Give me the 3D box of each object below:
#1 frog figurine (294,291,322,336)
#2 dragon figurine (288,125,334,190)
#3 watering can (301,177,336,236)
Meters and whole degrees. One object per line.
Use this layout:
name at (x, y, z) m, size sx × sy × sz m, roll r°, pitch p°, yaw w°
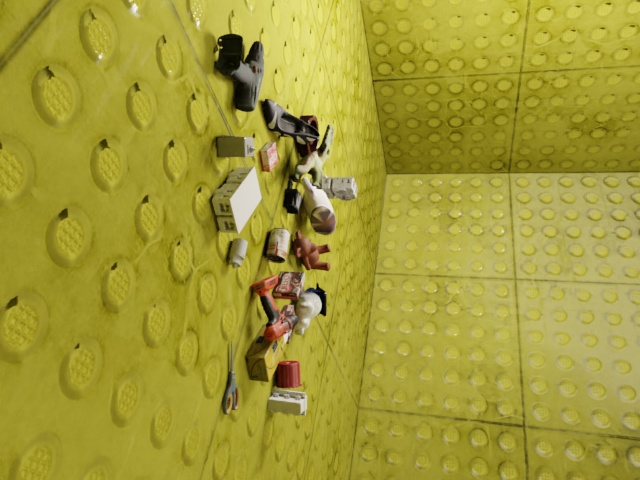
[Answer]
frog figurine at (-0.053, 0.281, 1.968) m, size 0.134 × 0.123 × 0.163 m, roll 103°, pitch -13°, yaw -55°
dragon figurine at (-0.015, -0.317, 1.898) m, size 0.409 × 0.122 × 0.243 m, roll 56°, pitch 54°, yaw -86°
watering can at (0.006, -0.106, 2.109) m, size 0.340 × 0.104 × 0.229 m, roll 61°, pitch 5°, yaw -45°
